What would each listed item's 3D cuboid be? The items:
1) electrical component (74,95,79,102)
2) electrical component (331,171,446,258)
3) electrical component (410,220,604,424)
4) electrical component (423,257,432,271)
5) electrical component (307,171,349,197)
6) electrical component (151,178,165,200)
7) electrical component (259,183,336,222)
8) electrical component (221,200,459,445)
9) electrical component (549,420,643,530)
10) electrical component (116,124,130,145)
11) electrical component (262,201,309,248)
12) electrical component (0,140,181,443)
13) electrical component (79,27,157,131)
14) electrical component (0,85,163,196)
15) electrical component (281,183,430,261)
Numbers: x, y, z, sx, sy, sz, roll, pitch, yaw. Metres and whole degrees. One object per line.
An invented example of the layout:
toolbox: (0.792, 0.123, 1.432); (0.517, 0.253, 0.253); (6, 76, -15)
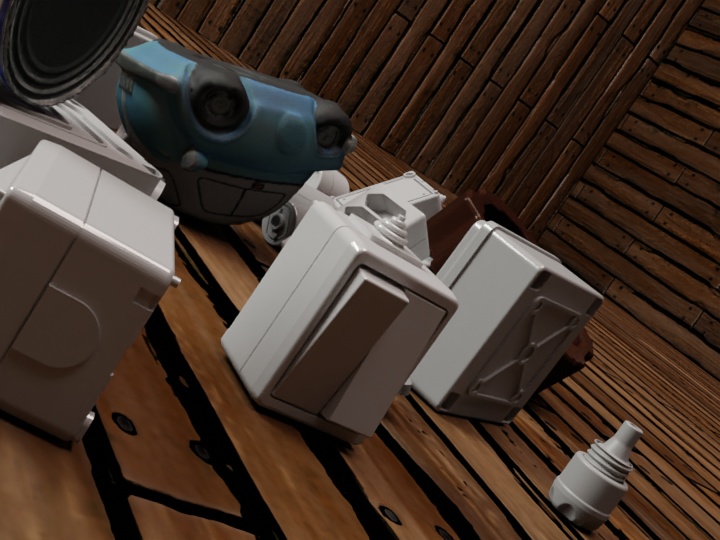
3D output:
electrical component: (-0.192, -0.104, 0.655); (0.040, 0.040, 0.046); (33, 2, -7)
electrical component: (0.031, -0.040, 0.927); (0.061, 0.096, 0.061); (-131, -155, -61)
electrical component: (0.084, 0.036, 0.669); (0.056, 0.108, 0.109); (42, 12, 32)
electrical component: (0.015, -0.005, 0.839); (0.076, 0.047, 0.083); (37, 9, 21)
electrical component: (-0.043, -0.076, 0.999); (0.047, 0.055, 0.055); (30, 9, -48)
electrical component: (-0.131, -0.047, 0.567); (0.046, 0.040, 0.040); (37, 7, -20)
electrical component: (-0.063, -0.054, 0.837); (0.081, 0.043, 0.043); (27, 11, -35)
electrical component: (-0.005, 0.020, 0.467); (0.062, 0.096, 0.061); (29, 11, -34)
electrical component: (0.133, 0.110, 0.590); (0.035, 0.061, 0.035); (33, 9, -6)
electrical component: (-0.136, -0.086, 0.757); (0.065, 0.044, 0.044); (35, 7, -24)
electrical component: (-0.040, -0.029, 0.796); (0.065, 0.044, 0.044); (16, 19, -50)
electrical component: (-0.099, 0.000, 0.344); (0.061, 0.061, 0.096); (31, 9, -17)
electrical component: (-0.195, -0.147, 0.750); (0.057, 0.078, 0.113); (33, 8, 17)
electrical component: (-0.146, -0.043, 0.425); (0.078, 0.057, 0.113); (39, 10, 31)
electrical component: (0.000, 0.000, 0.702); (0.047, 0.083, 0.075); (40, -27, 38)
